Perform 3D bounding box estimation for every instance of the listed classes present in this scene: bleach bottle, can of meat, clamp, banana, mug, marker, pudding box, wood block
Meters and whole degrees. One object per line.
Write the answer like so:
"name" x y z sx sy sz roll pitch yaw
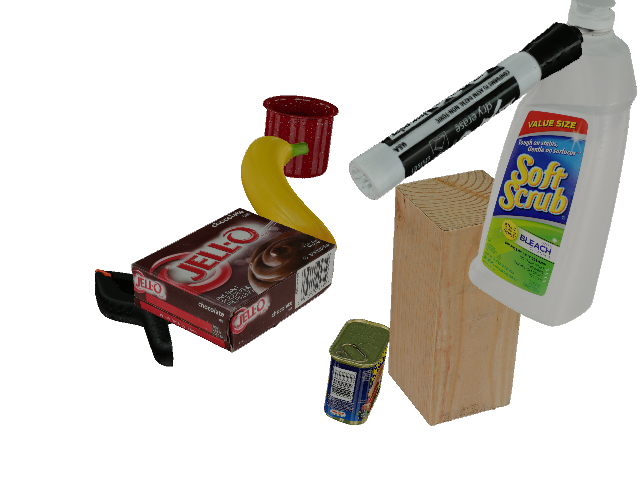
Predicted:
"bleach bottle" 0.175 -0.062 0.795 0.067 0.251 0.103 -25 42 -34
"can of meat" 0.042 0.152 1.232 0.057 0.084 0.102 14 25 12
"clamp" -0.171 0.074 1.115 0.210 0.036 0.164 16 20 29
"banana" -0.033 -0.046 0.920 0.069 0.037 0.198 -1 33 -8
"mug" -0.023 -0.131 1.327 0.093 0.081 0.117 16 25 21
"marker" 0.064 -0.057 0.447 0.121 0.020 0.020 -35 12 -17
"pudding box" -0.057 0.024 0.725 0.090 0.039 0.113 22 32 31
"wood block" 0.123 0.052 0.968 0.090 0.206 0.091 -12 32 -19
